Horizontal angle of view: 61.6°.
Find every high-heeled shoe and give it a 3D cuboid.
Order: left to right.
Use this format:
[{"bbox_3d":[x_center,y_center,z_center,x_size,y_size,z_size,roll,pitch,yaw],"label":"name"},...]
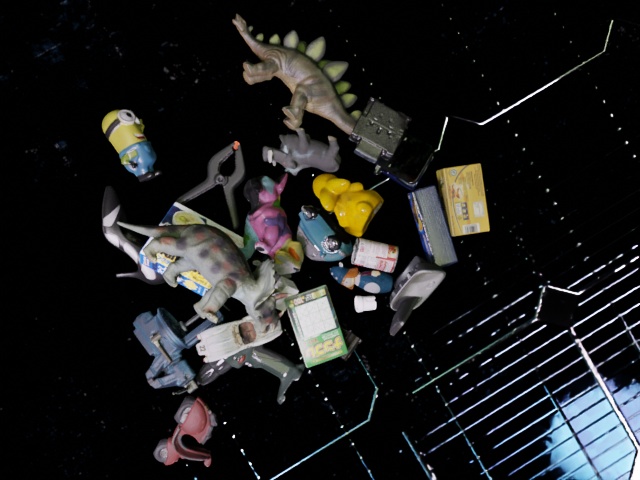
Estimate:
[{"bbox_3d":[-0.429,-0.013,1.278,0.145,0.086,0.248,-8,96,-7],"label":"high-heeled shoe"}]

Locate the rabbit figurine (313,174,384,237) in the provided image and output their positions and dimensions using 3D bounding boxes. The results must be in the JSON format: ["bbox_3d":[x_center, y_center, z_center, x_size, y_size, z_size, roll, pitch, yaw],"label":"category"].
[{"bbox_3d":[0.049,-0.096,1.283,0.173,0.162,0.122,38,101,14],"label":"rabbit figurine"}]

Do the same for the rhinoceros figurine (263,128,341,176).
[{"bbox_3d":[-0.042,-0.208,1.299,0.190,0.073,0.112,8,91,3],"label":"rhinoceros figurine"}]

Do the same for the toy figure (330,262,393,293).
[{"bbox_3d":[0.100,0.094,1.319,0.154,0.058,0.064,9,107,-6],"label":"toy figure"}]

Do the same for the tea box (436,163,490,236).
[{"bbox_3d":[0.353,-0.098,1.328,0.098,0.068,0.169,-7,90,-4],"label":"tea box"}]

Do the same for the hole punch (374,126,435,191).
[{"bbox_3d":[0.212,-0.194,1.318,0.116,0.092,0.142,32,92,16],"label":"hole punch"}]

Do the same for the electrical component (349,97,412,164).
[{"bbox_3d":[0.136,-0.250,1.260,0.115,0.058,0.134,26,84,0],"label":"electrical component"}]

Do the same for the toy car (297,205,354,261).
[{"bbox_3d":[-0.003,-0.004,1.294,0.103,0.109,0.162,-44,83,17],"label":"toy car"}]

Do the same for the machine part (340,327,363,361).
[{"bbox_3d":[0.030,0.235,1.330,0.139,0.039,0.084,39,94,-5],"label":"machine part"}]

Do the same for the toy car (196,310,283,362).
[{"bbox_3d":[-0.183,0.215,1.222,0.202,0.056,0.073,-16,87,-27],"label":"toy car"}]

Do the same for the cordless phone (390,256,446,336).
[{"bbox_3d":[0.214,0.133,1.253,0.089,0.184,0.146,36,123,3],"label":"cordless phone"}]

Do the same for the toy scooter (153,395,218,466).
[{"bbox_3d":[-0.304,0.473,1.296,0.135,0.075,0.183,29,92,-3],"label":"toy scooter"}]

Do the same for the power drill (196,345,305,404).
[{"bbox_3d":[-0.157,0.306,1.305,0.207,0.086,0.232,37,86,4],"label":"power drill"}]

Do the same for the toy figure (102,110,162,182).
[{"bbox_3d":[-0.448,-0.223,1.271,0.089,0.082,0.180,-24,95,-5],"label":"toy figure"}]

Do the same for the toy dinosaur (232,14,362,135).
[{"bbox_3d":[-0.021,-0.363,1.285,0.471,0.105,0.198,45,84,-14],"label":"toy dinosaur"}]

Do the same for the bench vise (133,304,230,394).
[{"bbox_3d":[-0.313,0.229,1.255,0.240,0.128,0.224,-38,69,-6],"label":"bench vise"}]

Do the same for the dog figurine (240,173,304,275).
[{"bbox_3d":[-0.107,-0.048,1.269,0.191,0.108,0.219,30,58,-34],"label":"dog figurine"}]

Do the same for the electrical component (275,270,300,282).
[{"bbox_3d":[-0.098,0.067,1.327,0.094,0.021,0.063,-15,91,-3],"label":"electrical component"}]

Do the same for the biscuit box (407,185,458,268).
[{"bbox_3d":[0.278,-0.030,1.329,0.063,0.059,0.202,-17,92,-5],"label":"biscuit box"}]

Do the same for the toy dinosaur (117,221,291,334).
[{"bbox_3d":[-0.235,0.044,1.154,0.405,0.131,0.192,46,68,4],"label":"toy dinosaur"}]
